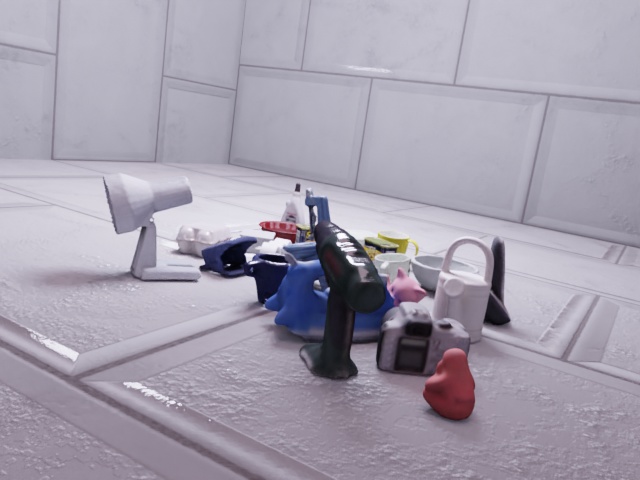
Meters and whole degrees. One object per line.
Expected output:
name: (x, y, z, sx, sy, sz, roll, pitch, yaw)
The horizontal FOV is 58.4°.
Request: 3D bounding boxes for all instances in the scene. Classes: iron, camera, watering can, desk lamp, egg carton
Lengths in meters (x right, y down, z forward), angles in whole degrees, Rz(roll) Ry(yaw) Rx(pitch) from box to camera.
iron: (0.040, 0.098, 1.016, 0.259, 0.141, 0.118, 4, 12, -20)
camera: (0.161, 0.151, 0.944, 0.143, 0.101, 0.136, 7, 11, -6)
watering can: (0.274, 0.091, 1.087, 0.101, 0.194, 0.173, 9, 11, 4)
desk lamp: (-0.348, -0.031, 1.187, 0.204, 0.213, 0.117, 2, 13, -27)
egg carton: (-0.294, -0.004, 1.460, 0.107, 0.069, 0.150, 11, 12, 13)

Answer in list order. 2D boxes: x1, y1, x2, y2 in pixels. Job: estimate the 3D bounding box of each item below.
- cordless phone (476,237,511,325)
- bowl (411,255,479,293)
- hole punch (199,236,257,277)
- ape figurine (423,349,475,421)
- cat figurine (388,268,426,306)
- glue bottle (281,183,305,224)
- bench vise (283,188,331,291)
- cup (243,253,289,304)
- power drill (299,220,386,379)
cordless phone: (0.377, 0.079, 1.243, 0.094, 0.185, 0.147, 9, 11, 5)
bowl: (0.301, 0.092, 1.406, 0.167, 0.075, 0.167, 8, 11, -1)
hole punch: (-0.210, 0.028, 1.307, 0.100, 0.091, 0.109, 15, 13, 29)
ape figurine: (0.181, 0.192, 0.783, 0.078, 0.092, 0.076, 6, 12, -12)
cat figurine: (0.151, 0.107, 1.110, 0.067, 0.118, 0.127, 4, 12, -21)
glue bottle: (-0.080, -0.093, 1.792, 0.078, 0.173, 0.037, 12, 12, 16)
bench vise: (0.015, 0.003, 1.269, 0.207, 0.220, 0.122, 11, 12, 14)
cup: (-0.102, 0.081, 1.117, 0.118, 0.095, 0.091, -3, 16, -44)
power drill: (0.025, 0.091, 0.872, 0.076, 0.208, 0.229, 4, 12, -21)
